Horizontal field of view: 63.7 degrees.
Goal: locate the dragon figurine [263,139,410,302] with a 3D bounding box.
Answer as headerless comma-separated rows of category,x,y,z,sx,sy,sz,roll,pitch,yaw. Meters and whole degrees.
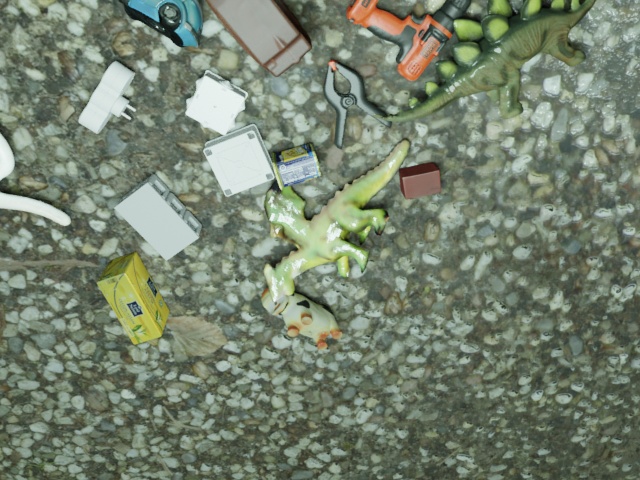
dragon figurine,0.003,-0.054,1.064,0.242,0.123,0.408,21,95,-7

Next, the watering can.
watering can,-0.663,-0.114,0.969,0.223,0.106,0.343,-31,113,11
